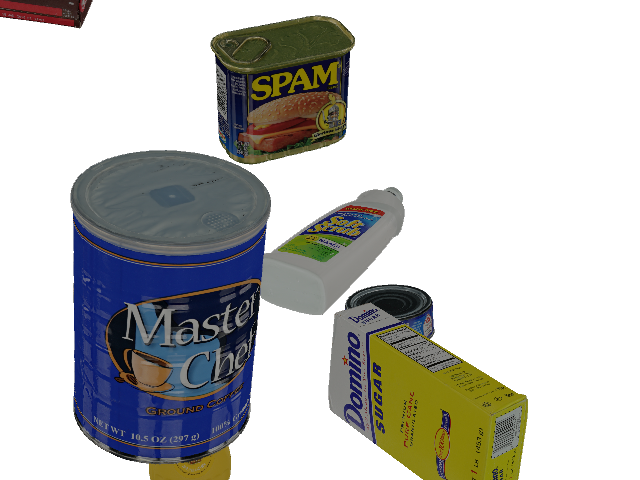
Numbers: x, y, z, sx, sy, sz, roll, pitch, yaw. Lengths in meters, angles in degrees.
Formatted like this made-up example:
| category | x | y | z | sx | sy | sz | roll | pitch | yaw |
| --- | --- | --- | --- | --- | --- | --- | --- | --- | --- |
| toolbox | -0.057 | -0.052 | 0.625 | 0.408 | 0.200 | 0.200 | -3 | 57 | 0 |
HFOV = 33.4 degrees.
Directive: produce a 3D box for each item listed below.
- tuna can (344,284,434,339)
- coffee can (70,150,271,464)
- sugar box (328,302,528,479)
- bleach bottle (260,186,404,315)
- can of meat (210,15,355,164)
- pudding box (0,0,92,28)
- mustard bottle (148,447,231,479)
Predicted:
| category | x | y | z | sx | sy | sz | roll | pitch | yaw |
| --- | --- | --- | --- | --- | --- | --- | --- | --- | --- |
| tuna can | 0.066 | 0.073 | 1.026 | 0.086 | 0.034 | 0.086 | -4 | 21 | 1 |
| coffee can | -0.084 | 0.035 | 0.585 | 0.102 | 0.140 | 0.103 | 5 | 30 | -3 |
| sugar box | 0.075 | 0.125 | 0.811 | 0.048 | 0.093 | 0.176 | -15 | 29 | -37 |
| bleach bottle | 0.027 | -0.002 | 1.330 | 0.103 | 0.068 | 0.250 | 15 | 36 | 26 |
| can of meat | -0.028 | -0.111 | 0.791 | 0.102 | 0.084 | 0.057 | -15 | 41 | -20 |
| pudding box | -0.234 | -0.223 | 0.895 | 0.090 | 0.039 | 0.113 | 8 | 36 | -5 |
| mustard bottle | -0.150 | 0.196 | 1.252 | 0.096 | 0.192 | 0.058 | 0 | 16 | -15 |
